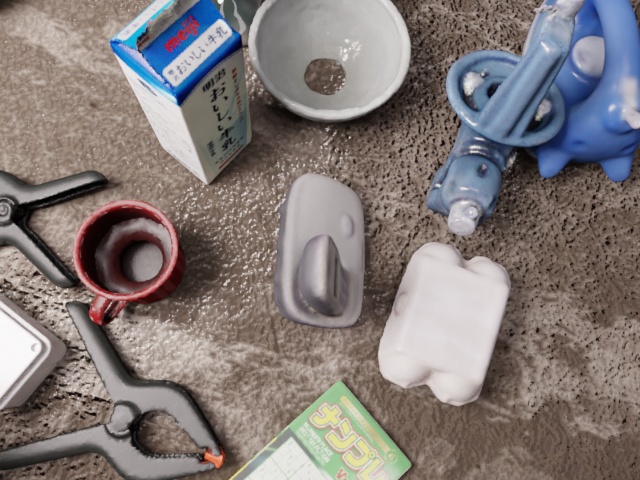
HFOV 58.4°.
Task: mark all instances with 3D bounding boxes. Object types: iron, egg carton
[{"bbox_3d":[0.288,-0.198,0.604,0.118,0.141,0.258,2,77,-3],"label":"iron"},{"bbox_3d":[0.122,0.080,0.565,0.107,0.069,0.150,20,76,1],"label":"egg carton"}]

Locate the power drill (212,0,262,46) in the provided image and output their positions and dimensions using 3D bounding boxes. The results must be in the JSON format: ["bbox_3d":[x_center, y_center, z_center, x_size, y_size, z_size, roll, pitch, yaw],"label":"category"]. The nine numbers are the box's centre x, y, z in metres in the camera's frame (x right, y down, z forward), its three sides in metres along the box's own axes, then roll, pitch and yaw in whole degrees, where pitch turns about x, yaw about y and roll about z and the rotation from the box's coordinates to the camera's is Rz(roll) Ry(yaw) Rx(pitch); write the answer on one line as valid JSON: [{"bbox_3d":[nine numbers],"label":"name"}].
[{"bbox_3d":[-0.098,-0.287,0.561,0.075,0.208,0.230,2,77,-3],"label":"power drill"}]

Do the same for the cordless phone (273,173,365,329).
[{"bbox_3d":[0.005,0.002,0.515,0.094,0.185,0.147,0,77,-4],"label":"cordless phone"}]

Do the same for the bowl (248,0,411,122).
[{"bbox_3d":[0.009,-0.193,0.616,0.167,0.074,0.167,1,77,-4],"label":"bowl"}]

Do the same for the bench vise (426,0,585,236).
[{"bbox_3d":[0.181,-0.108,0.535,0.121,0.219,0.207,4,77,-3],"label":"bench vise"}]
